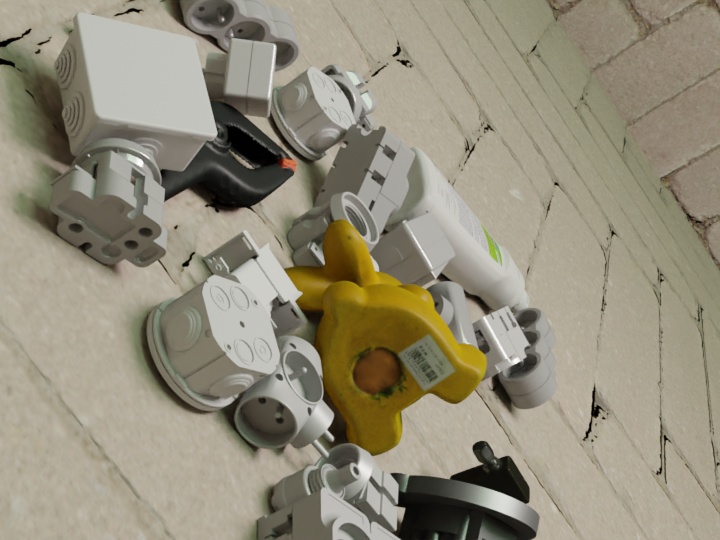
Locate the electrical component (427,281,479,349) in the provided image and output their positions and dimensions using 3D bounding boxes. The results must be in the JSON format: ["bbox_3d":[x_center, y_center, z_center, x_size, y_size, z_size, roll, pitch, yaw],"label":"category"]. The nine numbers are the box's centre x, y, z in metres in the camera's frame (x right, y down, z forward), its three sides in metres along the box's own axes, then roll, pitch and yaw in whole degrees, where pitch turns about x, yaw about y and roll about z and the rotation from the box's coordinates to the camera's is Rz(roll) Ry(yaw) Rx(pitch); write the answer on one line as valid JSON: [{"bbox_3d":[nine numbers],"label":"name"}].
[{"bbox_3d":[0.076,0.046,1.040,0.079,0.044,0.077,36,32,-41],"label":"electrical component"}]

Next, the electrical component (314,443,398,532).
[{"bbox_3d":[-0.003,0.156,0.758,0.055,0.048,0.066,54,23,-28],"label":"electrical component"}]

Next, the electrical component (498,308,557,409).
[{"bbox_3d":[0.191,0.108,1.180,0.073,0.052,0.138,60,22,-23],"label":"electrical component"}]

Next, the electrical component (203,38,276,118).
[{"bbox_3d":[-0.111,-0.161,0.900,0.083,0.076,0.047,160,-63,-84],"label":"electrical component"}]

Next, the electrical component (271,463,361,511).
[{"bbox_3d":[-0.027,0.144,0.704,0.035,0.061,0.035,44,28,-31],"label":"electrical component"}]

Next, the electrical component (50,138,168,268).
[{"bbox_3d":[-0.157,-0.046,0.683,0.078,0.058,0.057,38,34,-39],"label":"electrical component"}]

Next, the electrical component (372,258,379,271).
[{"bbox_3d":[0.000,0.000,0.960,0.035,0.035,0.061,44,26,-31],"label":"electrical component"}]

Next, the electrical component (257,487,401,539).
[{"bbox_3d":[0.007,0.215,0.685,0.150,0.062,0.089,42,29,-34],"label":"electrical component"}]

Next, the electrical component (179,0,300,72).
[{"bbox_3d":[-0.115,-0.245,1.001,0.138,0.052,0.073,24,41,-52],"label":"electrical component"}]

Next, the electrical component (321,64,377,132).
[{"bbox_3d":[-0.021,-0.169,1.091,0.078,0.058,0.057,58,21,-2],"label":"electrical component"}]

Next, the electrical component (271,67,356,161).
[{"bbox_3d":[-0.045,-0.149,1.026,0.080,0.051,0.080,44,28,-30],"label":"electrical component"}]

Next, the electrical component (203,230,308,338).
[{"bbox_3d":[-0.081,0.018,0.773,0.081,0.042,0.064,55,28,-6],"label":"electrical component"}]

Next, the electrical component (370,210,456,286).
[{"bbox_3d":[0.049,-0.013,1.035,0.061,0.062,0.096,59,24,1],"label":"electrical component"}]

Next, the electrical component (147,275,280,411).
[{"bbox_3d":[-0.095,0.047,0.699,0.080,0.051,0.080,44,28,-30],"label":"electrical component"}]

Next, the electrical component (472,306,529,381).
[{"bbox_3d":[0.134,0.078,1.108,0.055,0.050,0.089,61,23,7],"label":"electrical component"}]

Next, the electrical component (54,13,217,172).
[{"bbox_3d":[-0.153,-0.117,0.727,0.100,0.048,0.099,5,56,-37],"label":"electrical component"}]

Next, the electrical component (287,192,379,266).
[{"bbox_3d":[-0.021,-0.031,0.927,0.058,0.057,0.078,52,25,-16],"label":"electrical component"}]

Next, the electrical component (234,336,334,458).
[{"bbox_3d":[-0.044,0.096,0.746,0.079,0.044,0.077,51,25,-16],"label":"electrical component"}]

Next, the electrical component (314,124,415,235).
[{"bbox_3d":[0.007,-0.082,0.999,0.056,0.050,0.089,34,75,-43],"label":"electrical component"}]
